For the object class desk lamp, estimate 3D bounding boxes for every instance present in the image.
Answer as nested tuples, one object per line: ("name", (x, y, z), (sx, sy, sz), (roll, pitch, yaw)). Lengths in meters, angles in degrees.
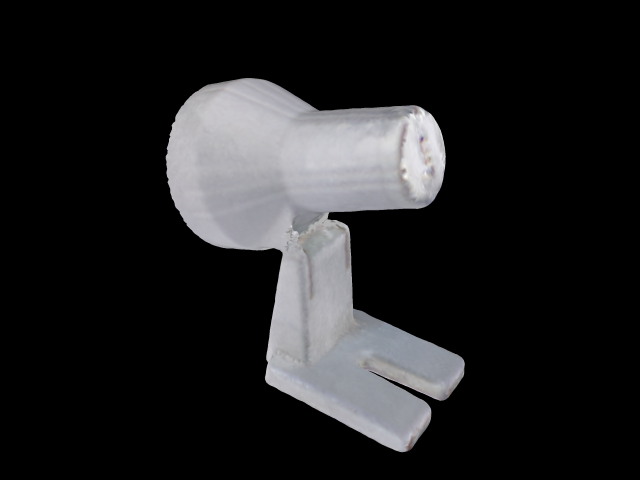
("desk lamp", (0.004, 0.001, 0.400), (0.202, 0.214, 0.118), (19, 36, 29))
